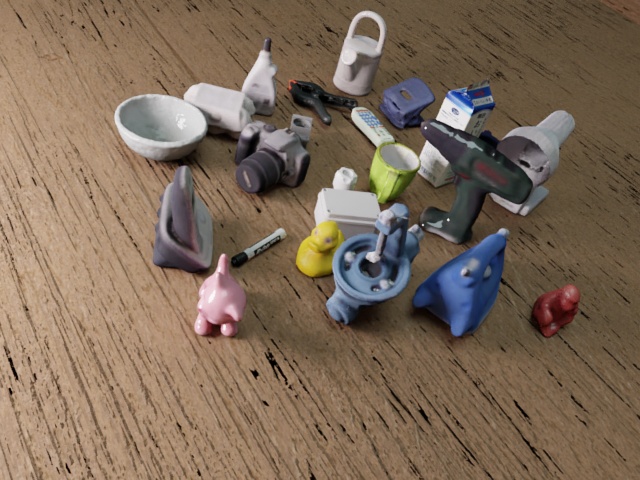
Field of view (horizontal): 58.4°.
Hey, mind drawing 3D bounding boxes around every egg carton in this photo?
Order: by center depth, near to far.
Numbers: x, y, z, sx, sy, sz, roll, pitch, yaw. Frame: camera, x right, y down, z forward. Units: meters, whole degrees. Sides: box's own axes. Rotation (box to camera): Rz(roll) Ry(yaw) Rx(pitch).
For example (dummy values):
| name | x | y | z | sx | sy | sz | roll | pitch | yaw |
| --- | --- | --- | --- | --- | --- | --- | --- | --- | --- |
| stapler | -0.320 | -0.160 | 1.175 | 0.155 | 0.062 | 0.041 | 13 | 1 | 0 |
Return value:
| name | x | y | z | sx | sy | sz | roll | pitch | yaw |
| --- | --- | --- | --- | --- | --- | --- | --- | --- | --- |
| egg carton | -0.211 | -0.266 | 1.185 | 0.150 | 0.069 | 0.107 | 12 | 43 | -8 |

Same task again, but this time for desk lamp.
| name | x | y | z | sx | sy | sz | roll | pitch | yaw |
| --- | --- | --- | --- | --- | --- | --- | --- | --- | --- |
| desk lamp | 0.440 | -0.161 | 1.197 | 0.117 | 0.213 | 0.204 | 38 | 46 | 21 |

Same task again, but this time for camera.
| name | x | y | z | sx | sy | sz | roll | pitch | yaw |
| --- | --- | --- | --- | --- | --- | --- | --- | --- | --- |
| camera | -0.107 | -0.158 | 1.085 | 0.143 | 0.101 | 0.137 | 33 | 44 | 15 |

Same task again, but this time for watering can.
| name | x | y | z | sx | sy | sz | roll | pitch | yaw |
| --- | --- | --- | --- | --- | --- | --- | --- | --- | --- |
| watering can | 0.103 | -0.460 | 1.404 | 0.101 | 0.194 | 0.173 | 14 | 43 | -5 |

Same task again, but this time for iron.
| name | x | y | z | sx | sy | sz | roll | pitch | yaw |
| --- | --- | --- | --- | --- | --- | --- | --- | --- | --- |
| iron | 0.269 | 0.045 | 0.977 | 0.118 | 0.141 | 0.259 | 36 | 45 | 18 |

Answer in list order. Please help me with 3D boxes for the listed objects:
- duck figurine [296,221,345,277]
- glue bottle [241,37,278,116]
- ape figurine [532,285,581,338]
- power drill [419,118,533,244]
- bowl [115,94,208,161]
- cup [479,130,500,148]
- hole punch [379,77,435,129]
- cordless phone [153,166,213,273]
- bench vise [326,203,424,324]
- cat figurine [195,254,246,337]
| name | x | y | z | sx | sy | sz | roll | pitch | yaw |
| --- | --- | --- | --- | --- | --- | --- | --- | --- | --- |
| duck figurine | 0.009 | 0.003 | 0.970 | 0.077 | 0.086 | 0.105 | 34 | 45 | 17 |
| glue bottle | -0.123 | -0.352 | 1.228 | 0.078 | 0.173 | 0.037 | 10 | 43 | -9 |
| ape figurine | 0.416 | 0.114 | 0.993 | 0.078 | 0.092 | 0.076 | 8 | 43 | -11 |
| power drill | 0.265 | -0.101 | 1.077 | 0.229 | 0.208 | 0.076 | 23 | 43 | 5 |
| bowl | -0.300 | -0.200 | 1.081 | 0.167 | 0.075 | 0.167 | 10 | 43 | -9 |
| cup | 0.353 | -0.188 | 1.283 | 0.091 | 0.095 | 0.118 | 23 | 43 | 5 |
| hole punch | 0.211 | -0.335 | 1.388 | 0.101 | 0.091 | 0.108 | -10 | 49 | -27 |
| cordless phone | -0.204 | -0.054 | 0.881 | 0.094 | 0.185 | 0.147 | 3 | 45 | -16 |
| bench vise | 0.097 | 0.008 | 0.897 | 0.121 | 0.220 | 0.208 | 25 | 43 | 7 |
| cat figurine | -0.139 | 0.078 | 0.817 | 0.067 | 0.118 | 0.127 | 6 | 44 | -13 |
